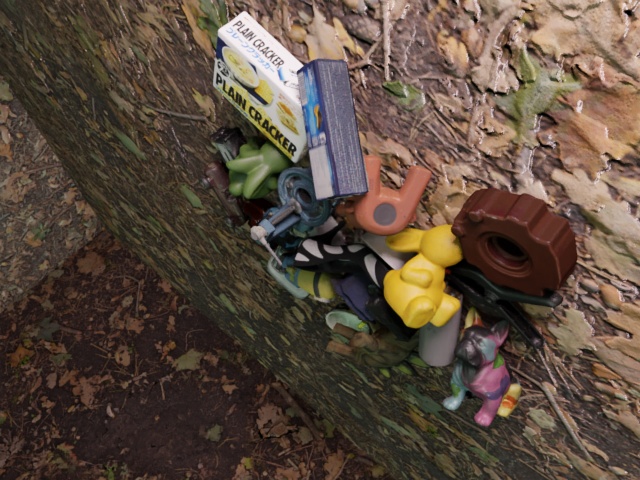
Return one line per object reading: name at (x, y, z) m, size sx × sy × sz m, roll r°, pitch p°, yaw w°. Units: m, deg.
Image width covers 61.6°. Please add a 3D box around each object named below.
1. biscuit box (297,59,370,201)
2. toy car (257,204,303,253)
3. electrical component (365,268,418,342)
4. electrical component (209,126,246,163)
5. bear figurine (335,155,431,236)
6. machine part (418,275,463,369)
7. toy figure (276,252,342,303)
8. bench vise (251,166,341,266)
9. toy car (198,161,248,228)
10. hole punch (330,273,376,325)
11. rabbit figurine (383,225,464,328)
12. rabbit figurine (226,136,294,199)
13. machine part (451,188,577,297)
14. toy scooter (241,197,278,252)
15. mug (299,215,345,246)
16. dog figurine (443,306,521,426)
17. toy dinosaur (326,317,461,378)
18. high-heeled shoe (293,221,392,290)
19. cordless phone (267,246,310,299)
biscuit box at (0.018, -0.162, 0.794) m, size 0.059 × 0.063 × 0.202 m, roll -8°, pitch 90°, yaw 57°
toy car at (-0.073, -0.044, 1.208) m, size 0.109 × 0.103 × 0.161 m, roll 39°, pitch 166°, yaw 1°
electrical component at (0.160, 0.121, 1.090) m, size 0.134 × 0.115 × 0.058 m, roll 48°, pitch 155°, yaw -12°
electrical component at (-0.192, -0.196, 1.223) m, size 0.075 × 0.048 × 0.119 m, roll 16°, pitch 144°, yaw 49°
bear figurine at (0.097, -0.073, 0.904) m, size 0.120 × 0.131 × 0.196 m, roll 12°, pitch -170°, yaw -6°
machine part at (0.231, 0.161, 1.035) m, size 0.079 × 0.079 × 0.242 m, roll 28°, pitch 138°, yaw 35°
toy figure at (-0.025, 0.082, 1.273) m, size 0.180 × 0.082 × 0.089 m, roll 33°, pitch 151°, yaw 31°
bench vise at (-0.049, -0.055, 1.007) m, size 0.129 × 0.240 × 0.223 m, roll 47°, pitch 141°, yaw 2°
toy car at (-0.232, -0.114, 1.375) m, size 0.053 × 0.089 × 0.201 m, roll 25°, pitch 149°, yaw 45°
hole punch at (0.110, 0.099, 1.148) m, size 0.142 × 0.116 × 0.092 m, roll 48°, pitch 149°, yaw -9°
rabbit figurine at (0.187, 0.043, 0.910) m, size 0.173 × 0.122 × 0.162 m, roll -63°, pitch 38°, yaw 28°
rabbit figurine at (-0.115, -0.156, 1.066) m, size 0.170 × 0.159 × 0.121 m, roll -28°, pitch 97°, yaw 51°
machine part at (0.277, 0.006, 0.775) m, size 0.179 × 0.056 × 0.179 m, roll 35°, pitch 156°, yaw 18°
toy scooter at (-0.148, -0.050, 1.366) m, size 0.135 × 0.075 × 0.183 m, roll 41°, pitch 154°, yaw 7°
mug at (-0.002, -0.004, 1.172) m, size 0.081 × 0.109 × 0.107 m, roll 38°, pitch 148°, yaw 50°
dog figurine at (0.325, 0.234, 1.039) m, size 0.109 × 0.191 × 0.219 m, roll 24°, pitch 115°, yaw 47°
toy dinosaur at (0.164, 0.243, 1.266) m, size 0.198 × 0.105 × 0.471 m, roll 30°, pitch 153°, yaw -17°
high-heeled shoe at (0.049, 0.066, 1.053) m, size 0.249 × 0.145 × 0.086 m, roll 50°, pitch -172°, yaw 36°
cordless phone at (-0.056, 0.063, 1.397) m, size 0.147 × 0.089 × 0.184 m, roll 41°, pitch 153°, yaw 8°
